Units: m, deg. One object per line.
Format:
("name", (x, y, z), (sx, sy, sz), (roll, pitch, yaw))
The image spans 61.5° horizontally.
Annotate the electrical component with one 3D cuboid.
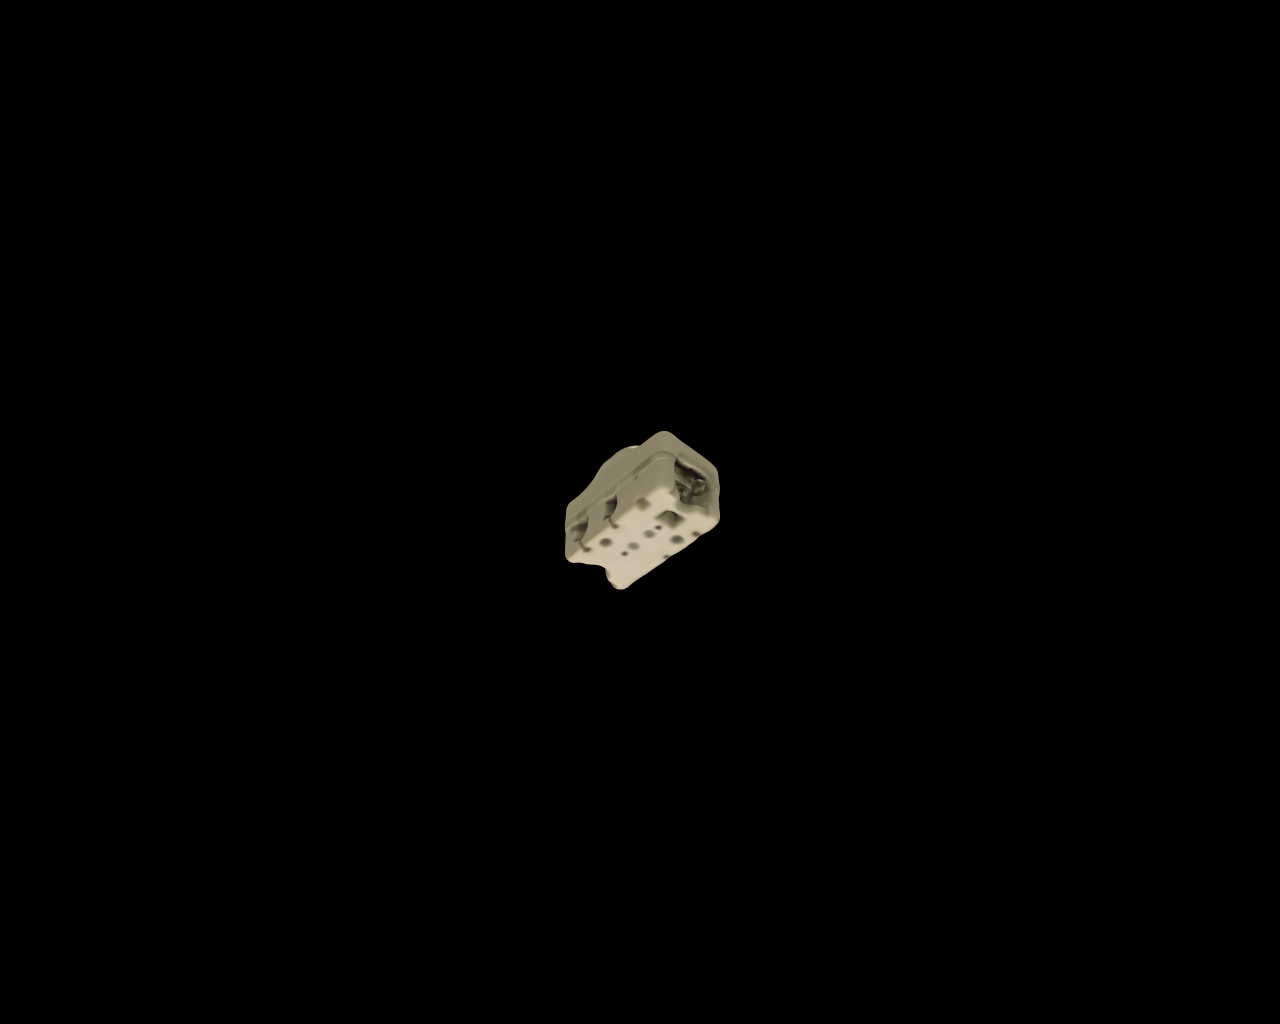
("electrical component", (0.001, -0.003, 0.650), (0.050, 0.056, 0.089), (33, -54, -29))
